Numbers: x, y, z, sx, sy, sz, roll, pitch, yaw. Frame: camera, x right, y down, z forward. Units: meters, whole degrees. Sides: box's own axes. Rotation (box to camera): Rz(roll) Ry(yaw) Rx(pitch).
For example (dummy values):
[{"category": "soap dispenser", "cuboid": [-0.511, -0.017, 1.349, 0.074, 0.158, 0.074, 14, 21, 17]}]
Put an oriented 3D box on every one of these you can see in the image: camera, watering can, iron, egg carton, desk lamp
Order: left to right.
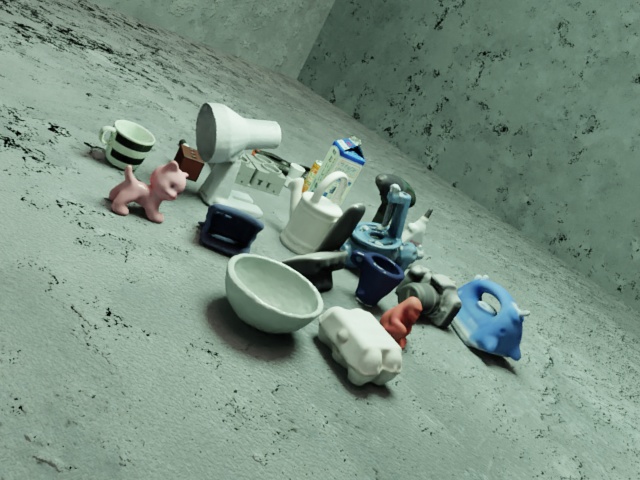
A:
[{"category": "desk lamp", "cuboid": [-0.185, -0.174, 1.227, 0.204, 0.213, 0.117, 12, 25, -40]}, {"category": "watering can", "cuboid": [-0.008, -0.069, 1.246, 0.172, 0.194, 0.101, 32, 19, 7]}, {"category": "egg carton", "cuboid": [0.063, 0.171, 0.937, 0.108, 0.069, 0.150, 11, 26, -42]}, {"category": "camera", "cuboid": [0.229, 0.113, 1.267, 0.137, 0.101, 0.142, 9, 28, -45]}, {"category": "iron", "cuboid": [0.377, 0.155, 1.312, 0.119, 0.141, 0.257, 20, 21, -26]}]

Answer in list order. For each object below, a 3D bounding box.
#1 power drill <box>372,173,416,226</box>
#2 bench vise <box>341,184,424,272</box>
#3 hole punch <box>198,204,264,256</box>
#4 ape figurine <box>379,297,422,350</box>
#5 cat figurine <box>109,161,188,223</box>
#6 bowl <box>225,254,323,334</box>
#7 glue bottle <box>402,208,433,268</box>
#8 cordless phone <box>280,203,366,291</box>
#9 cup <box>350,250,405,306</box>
[{"category": "power drill", "cuboid": [0.162, -0.074, 1.478, 0.075, 0.208, 0.230, 38, 21, 24]}, {"category": "bench vise", "cuboid": [0.162, -0.020, 1.325, 0.208, 0.219, 0.121, 9, 28, -45]}, {"category": "hole punch", "cuboid": [-0.167, -0.031, 1.083, 0.109, 0.091, 0.101, 23, 20, -17]}, {"category": "ape figurine", "cuboid": [0.161, 0.150, 1.093, 0.078, 0.092, 0.076, 6, 30, -49]}, {"category": "cat figurine", "cuboid": [-0.298, -0.099, 1.027, 0.128, 0.117, 0.067, 12, 25, -40]}, {"category": "bowl", "cuboid": [-0.083, 0.097, 0.907, 0.168, 0.074, 0.167, 26, 19, -10]}, {"category": "glue bottle", "cuboid": [0.244, -0.010, 1.488, 0.078, 0.173, 0.037, 16, 23, -33]}, {"category": "cordless phone", "cuboid": [0.010, 0.004, 1.103, 0.094, 0.185, 0.148, 36, 20, 18]}, {"category": "cup", "cuboid": [0.102, 0.081, 1.178, 0.118, 0.095, 0.092, 28, 19, -3]}]
